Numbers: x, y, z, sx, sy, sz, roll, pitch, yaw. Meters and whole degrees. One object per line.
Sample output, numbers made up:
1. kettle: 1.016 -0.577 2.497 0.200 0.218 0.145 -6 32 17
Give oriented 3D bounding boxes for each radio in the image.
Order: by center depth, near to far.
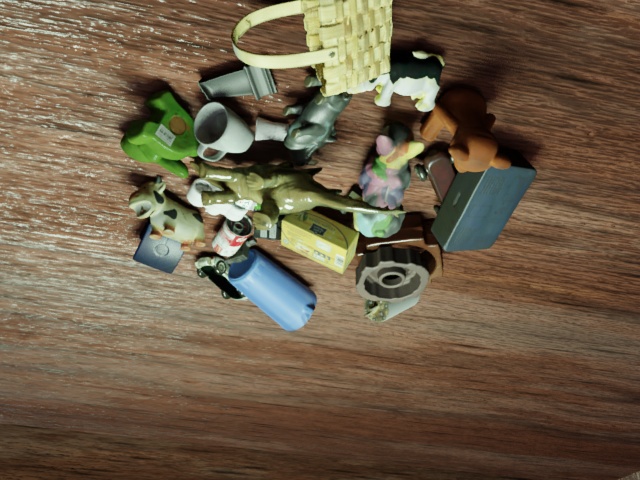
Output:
1. radio: 0.337 -0.081 1.116 0.131 0.073 0.229 -1 134 -22

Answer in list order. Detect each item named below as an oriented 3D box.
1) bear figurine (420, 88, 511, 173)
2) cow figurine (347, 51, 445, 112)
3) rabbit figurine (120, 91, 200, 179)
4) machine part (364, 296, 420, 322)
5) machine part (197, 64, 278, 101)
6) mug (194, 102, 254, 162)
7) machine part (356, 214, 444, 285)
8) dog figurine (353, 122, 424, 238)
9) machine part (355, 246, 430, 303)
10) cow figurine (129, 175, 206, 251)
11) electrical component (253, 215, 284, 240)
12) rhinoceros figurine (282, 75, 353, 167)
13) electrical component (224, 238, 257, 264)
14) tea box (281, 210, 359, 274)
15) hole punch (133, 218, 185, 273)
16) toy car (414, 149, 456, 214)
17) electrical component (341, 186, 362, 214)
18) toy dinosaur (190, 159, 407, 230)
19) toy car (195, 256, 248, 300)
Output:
1. bear figurine: 0.258 -0.175 0.954 0.120 0.196 0.131 6 143 -8
2. cow figurine: 0.125 -0.284 0.926 0.167 0.068 0.098 6 137 -8
3. rabbit figurine: -0.316 -0.199 1.062 0.170 0.121 0.159 -7 152 43
4. machine part: 0.192 0.157 1.413 0.079 0.079 0.243 -35 167 38
5. machine part: -0.150 -0.283 0.975 0.139 0.039 0.084 -6 146 9
6. mug: -0.181 -0.196 1.029 0.107 0.081 0.109 11 111 -60
7. machine part: 0.195 0.030 1.312 0.202 0.087 0.200 -9 141 13
8. dog figurine: 0.134 -0.121 1.057 0.108 0.191 0.219 12 157 0
9. machine part: 0.169 0.082 1.266 0.179 0.056 0.179 1 141 1
10. cow figurine: -0.348 -0.062 1.225 0.085 0.127 0.194 -21 150 29
11. electrical component: -0.124 -0.029 1.292 0.075 0.048 0.119 8 140 -5
12. rhinoceros figurine: -0.010 -0.221 1.010 0.112 0.073 0.190 -2 140 -39
13. electrical component: -0.201 0.028 1.356 0.094 0.063 0.021 -19 136 25
14. tea box: -0.003 -0.004 1.247 0.170 0.068 0.098 27 144 13
15. hole punch: -0.392 0.011 1.334 0.142 0.092 0.115 25 134 -21
16. toy car: 0.267 -0.117 1.143 0.089 0.053 0.202 -30 136 8
17. electrical component: 0.098 -0.083 1.210 0.078 0.045 0.102 33 138 8
18. toy dinosaur: -0.071 -0.099 1.049 0.472 0.198 0.105 21 118 29
19. toy car: -0.262 0.104 1.468 0.074 0.056 0.201 -10 139 26
